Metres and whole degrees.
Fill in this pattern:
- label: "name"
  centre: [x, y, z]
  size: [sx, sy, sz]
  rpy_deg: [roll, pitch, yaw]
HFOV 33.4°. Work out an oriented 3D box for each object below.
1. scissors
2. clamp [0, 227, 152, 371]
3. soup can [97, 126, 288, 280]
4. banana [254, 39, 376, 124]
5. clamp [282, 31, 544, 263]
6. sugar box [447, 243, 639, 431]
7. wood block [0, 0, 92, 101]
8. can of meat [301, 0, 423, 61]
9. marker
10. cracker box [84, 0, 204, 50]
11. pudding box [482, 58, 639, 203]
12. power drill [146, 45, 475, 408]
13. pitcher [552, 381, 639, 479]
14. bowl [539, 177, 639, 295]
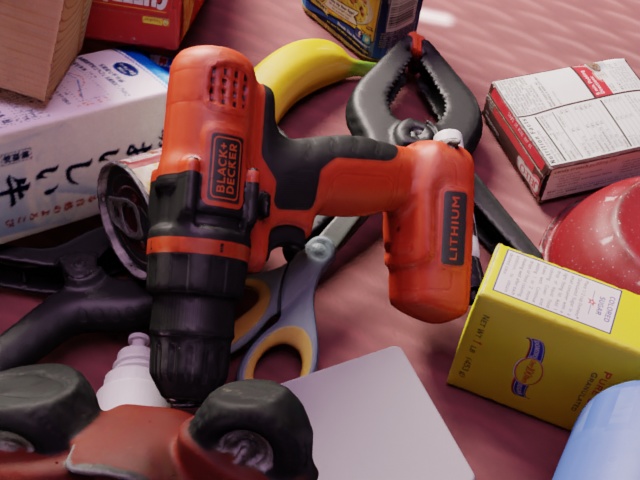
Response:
- label: "scissors"
  centre: [0.005, 0.027, 0.628]
  size: [0.201, 0.016, 0.096]
  rpy_deg: [-32, 69, -15]
- label: "clamp"
  centre: [-0.148, 0.022, 0.622]
  size: [0.171, 0.039, 0.120]
  rpy_deg: [-18, 54, -30]
- label: "soup can"
  centre: [-0.067, -0.025, 0.613]
  size: [0.102, 0.069, 0.068]
  rpy_deg: [-21, 56, -33]
- label: "banana"
  centre: [-0.030, -0.085, 0.725]
  size: [0.070, 0.037, 0.197]
  rpy_deg: [27, 53, 15]
- label: "clamp"
  centre: [0.053, -0.057, 0.713]
  size: [0.164, 0.036, 0.210]
  rpy_deg: [1, 54, -7]
- label: "sugar box"
  centre: [0.165, 0.073, 0.584]
  size: [0.176, 0.093, 0.048]
  rpy_deg: [22, 53, 11]
- label: "wood block"
  centre: [-0.234, -0.163, 0.592]
  size: [0.206, 0.091, 0.090]
  rpy_deg: [16, 29, -6]
- label: "can of meat"
  centre: [0.033, -0.193, 0.790]
  size: [0.057, 0.084, 0.102]
  rpy_deg: [-30, 60, -28]
- label: "marker"
  centre: [0.086, -0.015, 0.655]
  size: [0.020, 0.020, 0.121]
  rpy_deg: [0, 59, -7]
- label: "cracker box"
  centre: [-0.159, -0.203, 0.741]
  size: [0.164, 0.072, 0.213]
  rpy_deg: [8, 27, -1]
- label: "pudding box"
  centre: [0.183, -0.079, 0.746]
  size: [0.113, 0.039, 0.090]
  rpy_deg: [-13, 54, -15]
- label: "power drill"
  centre: [-0.004, 0.001, 0.576]
  size: [0.187, 0.057, 0.184]
  rpy_deg: [9, 82, -33]
- label: "pitcher"
  centre: [0.130, 0.182, 0.479]
  size: [0.149, 0.145, 0.242]
  rpy_deg: [30, 49, 2]
- label: "bowl"
  centre: [0.221, 0.012, 0.666]
  size: [0.162, 0.055, 0.162]
  rpy_deg: [3, 50, -4]
